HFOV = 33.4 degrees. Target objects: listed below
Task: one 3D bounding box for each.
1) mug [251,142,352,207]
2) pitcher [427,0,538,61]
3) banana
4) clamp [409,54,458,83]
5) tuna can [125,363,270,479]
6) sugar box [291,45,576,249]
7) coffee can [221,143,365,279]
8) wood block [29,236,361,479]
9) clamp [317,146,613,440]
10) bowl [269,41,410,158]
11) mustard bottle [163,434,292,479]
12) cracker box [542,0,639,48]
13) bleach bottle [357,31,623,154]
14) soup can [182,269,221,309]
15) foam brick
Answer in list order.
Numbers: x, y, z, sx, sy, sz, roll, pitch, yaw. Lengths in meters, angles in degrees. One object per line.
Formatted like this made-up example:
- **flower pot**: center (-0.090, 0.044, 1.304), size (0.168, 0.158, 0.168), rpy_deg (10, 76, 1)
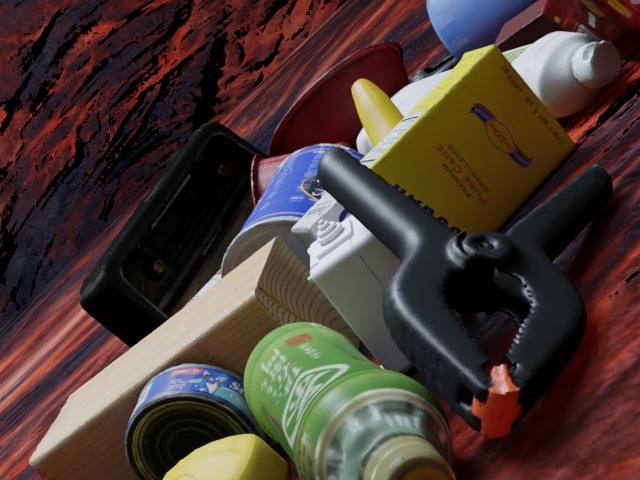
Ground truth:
- **mug**: center (-0.004, -0.039, 0.929), size (0.081, 0.093, 0.117), rpy_deg (-12, 8, 13)
- **pitcher**: center (0.219, -0.252, 0.946), size (0.243, 0.149, 0.145), rpy_deg (-36, 29, 38)
- **banana**: center (0.062, -0.053, 0.800), size (0.037, 0.069, 0.198), rpy_deg (-32, 35, 16)
- **clamp**: center (0.104, -0.154, 1.121), size (0.172, 0.039, 0.120), rpy_deg (-29, 19, 43)
- **tuna can**: center (-0.074, 0.120, 0.648), size (0.086, 0.086, 0.033), rpy_deg (-37, 15, 21)
- **sugar box**: center (0.076, -0.034, 0.694), size (0.176, 0.093, 0.048), rpy_deg (-47, 13, -15)
- **coffee can**: center (-0.005, 0.001, 0.794), size (0.103, 0.102, 0.140), rpy_deg (-36, 14, 26)
- **wood block**: center (-0.082, 0.104, 0.712), size (0.206, 0.090, 0.090), rpy_deg (-37, 14, 21)
- **clamp**: center (0.088, 0.013, 0.529), size (0.164, 0.036, 0.210), rpy_deg (-1, 35, -5)
- **bowl**: center (0.031, -0.108, 0.993), size (0.162, 0.055, 0.162), rpy_deg (-36, -15, -12)
- **mustard bottle**: center (-0.069, 0.177, 0.509), size (0.096, 0.058, 0.191), rpy_deg (-38, 14, 22)
- **cracker box**: center (0.250, -0.236, 0.736), size (0.214, 0.072, 0.164), rpy_deg (-52, -6, 8)
- **bleach bottle**: center (0.131, -0.104, 0.828), size (0.102, 0.068, 0.251), rpy_deg (-48, 16, -23)
- **soup can**: center (-0.078, 0.068, 0.871), size (0.102, 0.068, 0.069), rpy_deg (-47, 14, -24)
- **foam brick**: center (0.193, -0.171, 0.887), size (0.078, 0.051, 0.053), rpy_deg (-32, 17, 40)
